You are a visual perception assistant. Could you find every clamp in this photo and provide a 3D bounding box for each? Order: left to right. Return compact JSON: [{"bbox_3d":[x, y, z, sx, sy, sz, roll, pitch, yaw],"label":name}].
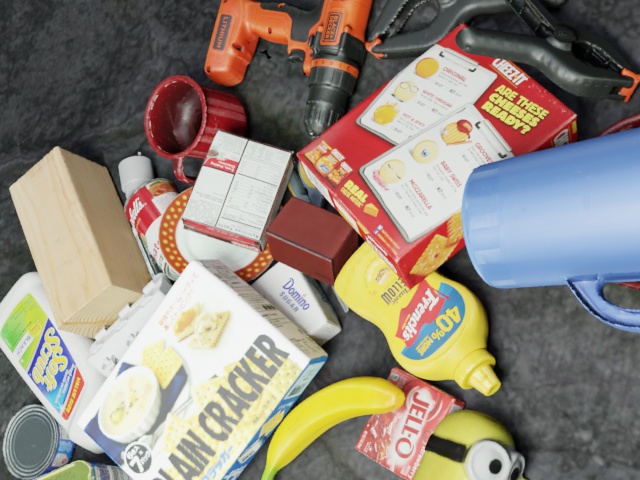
[{"bbox_3d":[0.135,-0.264,1.108,0.210,0.036,0.164,-27,66,21],"label":"clamp"},{"bbox_3d":[0.221,-0.188,1.006,0.171,0.039,0.120,25,57,3],"label":"clamp"}]

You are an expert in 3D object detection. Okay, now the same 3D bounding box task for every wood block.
[{"bbox_3d":[-0.277,0.005,1.249,0.090,0.090,0.206,-37,60,17],"label":"wood block"}]

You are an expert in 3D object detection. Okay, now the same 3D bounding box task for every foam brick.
[{"bbox_3d":[-0.007,0.001,1.074,0.078,0.053,0.051,24,63,19],"label":"foam brick"}]

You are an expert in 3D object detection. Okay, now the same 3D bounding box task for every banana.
[{"bbox_3d":[0.010,0.174,1.033,0.198,0.037,0.069,-40,44,33],"label":"banana"}]

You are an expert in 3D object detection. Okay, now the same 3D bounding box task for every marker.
[{"bbox_3d":[-0.201,0.008,1.244,0.020,0.020,0.121,-38,59,16],"label":"marker"}]

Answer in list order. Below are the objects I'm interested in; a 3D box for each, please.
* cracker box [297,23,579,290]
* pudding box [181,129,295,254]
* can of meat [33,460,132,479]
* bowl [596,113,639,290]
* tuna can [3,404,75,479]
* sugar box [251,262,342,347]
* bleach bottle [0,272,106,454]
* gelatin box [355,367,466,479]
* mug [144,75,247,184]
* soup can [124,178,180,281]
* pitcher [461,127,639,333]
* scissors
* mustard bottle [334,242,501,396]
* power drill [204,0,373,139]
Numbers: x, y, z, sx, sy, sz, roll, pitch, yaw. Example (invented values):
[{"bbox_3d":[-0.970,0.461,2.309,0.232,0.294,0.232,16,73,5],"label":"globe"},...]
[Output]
[{"bbox_3d":[0.112,-0.082,1.016,0.213,0.072,0.164,-39,58,-5],"label":"cracker box"},{"bbox_3d":[-0.085,-0.052,1.126,0.090,0.039,0.113,18,72,5],"label":"pudding box"},{"bbox_3d":[-0.255,0.277,1.156,0.102,0.083,0.057,-27,63,22],"label":"can of meat"},{"bbox_3d":[0.298,-0.029,0.926,0.162,0.055,0.162,-10,70,29],"label":"bowl"},{"bbox_3d":[-0.326,0.236,1.242,0.086,0.033,0.086,-10,70,29],"label":"tuna can"},{"bbox_3d":[-0.069,0.105,1.118,0.176,0.048,0.093,-37,59,13],"label":"sugar box"},{"bbox_3d":[-0.283,0.150,1.226,0.251,0.068,0.102,43,99,31],"label":"bleach bottle"},{"bbox_3d":[0.085,0.176,1.009,0.073,0.030,0.089,26,90,35],"label":"gelatin box"},{"bbox_3d":[-0.137,-0.121,1.202,0.093,0.081,0.117,6,90,36],"label":"mug"},{"bbox_3d":[-0.167,-0.012,1.199,0.068,0.068,0.102,-46,58,12],"label":"soup can"},{"bbox_3d":[0.241,-0.016,0.847,0.243,0.149,0.145,-9,116,32],"label":"pitcher"},{"bbox_3d":[0.007,-0.025,1.127,0.096,0.016,0.202,-45,57,11],"label":"scissors"},{"bbox_3d":[0.102,0.075,1.012,0.096,0.058,0.192,-46,57,5],"label":"mustard bottle"},{"bbox_3d":[-0.036,-0.204,1.188,0.188,0.057,0.184,9,80,32],"label":"power drill"}]
